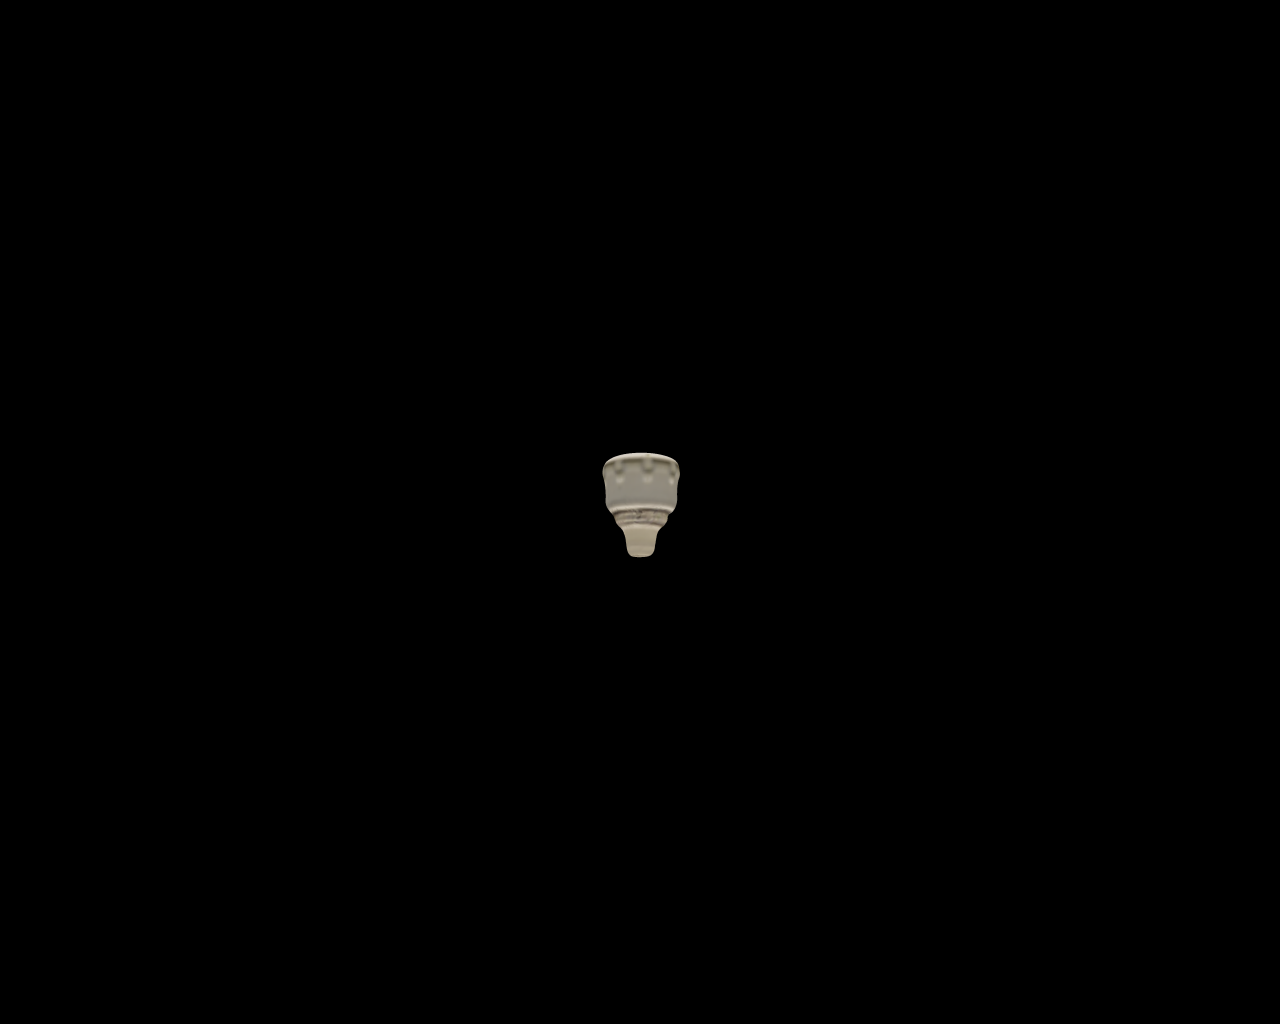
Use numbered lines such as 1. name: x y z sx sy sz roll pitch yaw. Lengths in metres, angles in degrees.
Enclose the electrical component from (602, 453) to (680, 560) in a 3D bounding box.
1. electrical component: 0.001 -0.003 0.650 0.048 0.062 0.048 0 -11 0
